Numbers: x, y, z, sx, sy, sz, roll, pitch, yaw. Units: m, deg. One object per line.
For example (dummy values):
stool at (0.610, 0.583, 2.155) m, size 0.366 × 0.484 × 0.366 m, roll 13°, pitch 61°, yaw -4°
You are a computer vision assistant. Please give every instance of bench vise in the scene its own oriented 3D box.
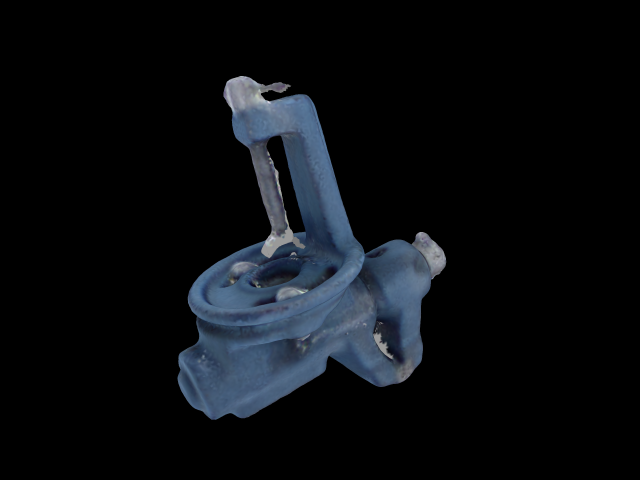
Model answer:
bench vise at (-0.005, 0.000, 0.408) m, size 0.121 × 0.220 × 0.208 m, roll 11°, pitch 16°, yaw 40°
